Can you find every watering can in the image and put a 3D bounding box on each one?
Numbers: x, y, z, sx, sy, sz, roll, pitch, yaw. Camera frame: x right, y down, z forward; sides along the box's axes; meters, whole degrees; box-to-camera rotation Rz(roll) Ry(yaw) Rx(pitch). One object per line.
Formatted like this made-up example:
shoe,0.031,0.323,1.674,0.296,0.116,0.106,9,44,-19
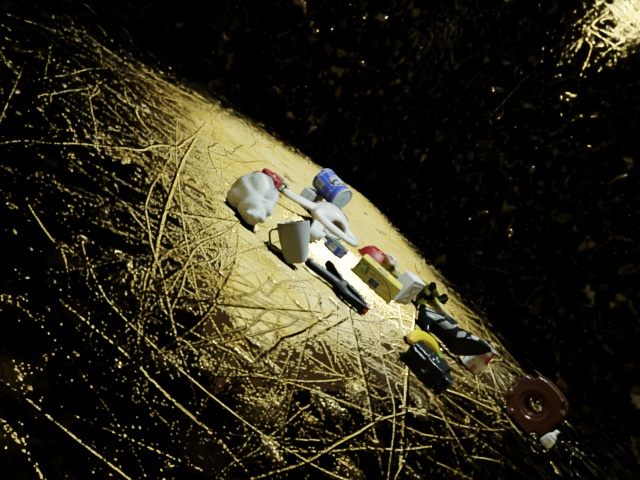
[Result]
watering can,0.006,-0.096,1.898,0.346,0.103,0.227,38,10,-9

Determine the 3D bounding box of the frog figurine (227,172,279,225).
frog figurine,-0.179,-0.108,1.353,0.137,0.121,0.162,7,21,2

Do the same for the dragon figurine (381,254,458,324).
dragon figurine,0.378,0.192,2.049,0.404,0.122,0.246,44,-1,-34
